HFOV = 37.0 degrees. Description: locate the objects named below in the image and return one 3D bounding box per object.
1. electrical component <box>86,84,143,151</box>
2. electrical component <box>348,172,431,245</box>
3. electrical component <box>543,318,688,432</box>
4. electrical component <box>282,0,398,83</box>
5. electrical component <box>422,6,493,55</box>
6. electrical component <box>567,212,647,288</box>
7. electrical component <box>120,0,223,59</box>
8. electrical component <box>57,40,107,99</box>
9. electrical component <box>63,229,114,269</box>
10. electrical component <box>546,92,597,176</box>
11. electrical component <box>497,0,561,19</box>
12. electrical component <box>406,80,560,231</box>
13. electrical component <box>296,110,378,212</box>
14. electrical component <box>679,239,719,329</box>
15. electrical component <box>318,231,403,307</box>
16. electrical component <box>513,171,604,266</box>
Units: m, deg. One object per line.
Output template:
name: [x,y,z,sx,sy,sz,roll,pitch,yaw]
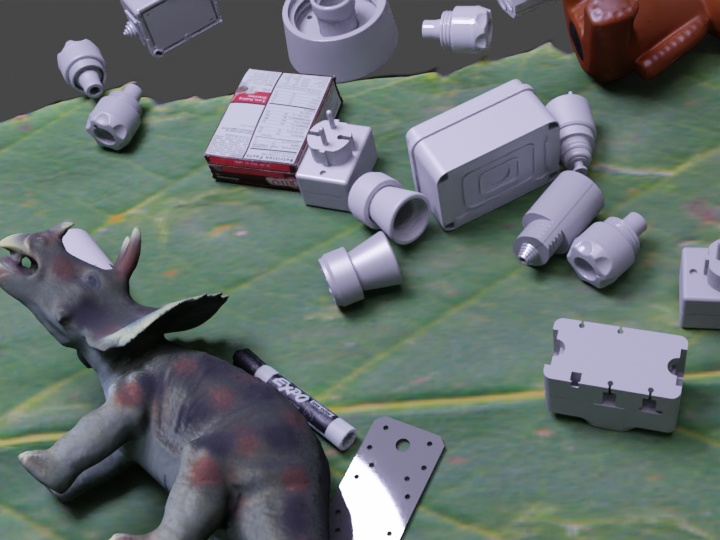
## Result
electrical component: [-0.223,-0.146,0.999,0.043,0.043,0.062,11,56,20]
electrical component: [0.023,-0.051,0.871,0.045,0.045,0.055,-41,46,-18]
electrical component: [0.176,0.075,0.742,0.089,0.055,0.050,8,56,18]
electrical component: [-0.021,-0.236,1.012,0.108,0.060,0.108,-6,53,8]
electrical component: [0.089,-0.220,0.988,0.062,0.043,0.043,4,55,17]
electrical component: [0.191,-0.019,0.816,0.062,0.043,0.043,-39,56,-19]
electrical component: [-0.196,-0.261,1.068,0.096,0.061,0.061,-32,54,-12]
electrical component: [-0.266,-0.191,1.043,0.043,0.043,0.062,-26,54,-8]
electrical component: [-0.222,0.006,0.886,0.043,0.043,0.081,-36,55,-15]
electrical component: [0.176,-0.109,0.888,0.040,0.040,0.078,-8,53,6]
electrical component: [0.150,-0.277,0.995,0.051,0.080,0.080,-24,53,0]
electrical component: [0.099,-0.094,0.870,0.113,0.078,0.057,-26,56,-8]
electrical component: [-0.022,-0.100,0.900,0.047,0.076,0.065,10,57,19]
electrical component: [0.263,0.003,0.763,0.066,0.076,0.047,2,54,14]
electrical component: [0.000,0.000,0.842,0.055,0.045,0.045,-22,53,-4]
electrical component: [0.150,-0.035,0.836,0.043,0.043,0.081,30,65,29]
